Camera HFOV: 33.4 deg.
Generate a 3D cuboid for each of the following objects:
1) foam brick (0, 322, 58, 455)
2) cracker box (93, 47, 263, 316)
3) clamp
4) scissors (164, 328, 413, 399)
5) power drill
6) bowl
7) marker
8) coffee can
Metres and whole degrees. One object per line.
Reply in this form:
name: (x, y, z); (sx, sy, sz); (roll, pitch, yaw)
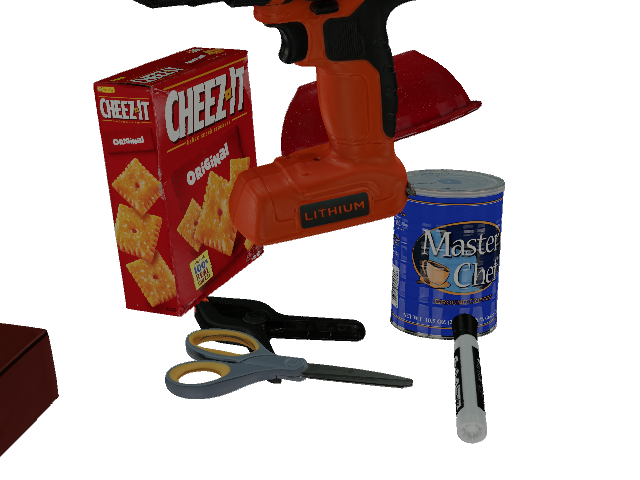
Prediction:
foam brick: (-0.209, 0.093, 0.667); (0.053, 0.051, 0.078); (7, 29, 21)
cracker box: (-0.123, -0.059, 0.997); (0.072, 0.214, 0.164); (7, 23, 25)
clamp: (-0.075, 0.107, 1.243); (0.210, 0.036, 0.164); (14, 22, 29)
scissors: (-0.038, 0.108, 0.832); (0.202, 0.016, 0.096); (13, 33, 35)
power drill: (-0.015, -0.091, 0.574); (0.184, 0.188, 0.057); (-12, 37, -18)
bowl: (0.035, -0.102, 0.797); (0.162, 0.055, 0.162); (-18, 8, 2)
marker: (0.099, 0.088, 0.715); (0.020, 0.020, 0.121); (0, 32, 5)
coffee can: (0.118, 0.011, 1.006); (0.103, 0.140, 0.103); (1, 14, 0)
